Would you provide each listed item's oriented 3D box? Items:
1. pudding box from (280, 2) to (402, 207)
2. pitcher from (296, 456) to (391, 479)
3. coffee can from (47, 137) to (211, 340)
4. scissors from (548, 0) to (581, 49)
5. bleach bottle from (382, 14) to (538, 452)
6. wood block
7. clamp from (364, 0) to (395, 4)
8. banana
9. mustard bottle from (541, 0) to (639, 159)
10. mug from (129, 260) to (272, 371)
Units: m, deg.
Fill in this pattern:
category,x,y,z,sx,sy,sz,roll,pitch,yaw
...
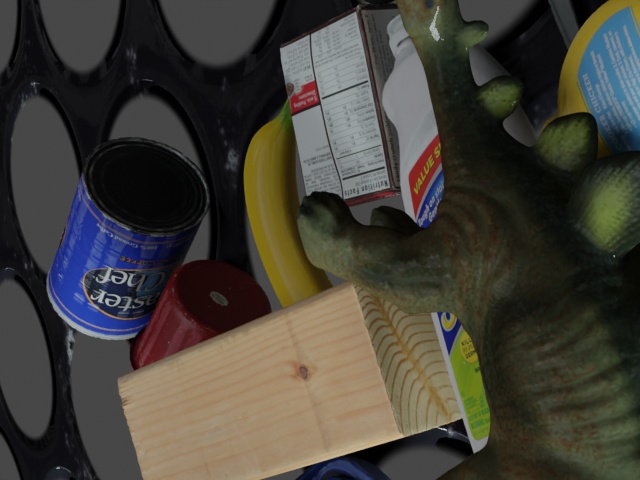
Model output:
category,x,y,z,sx,sy,sz,roll,pitch,yaw
pudding box,0.021,-0.078,0.653,0.090,0.039,0.113,-11,91,54
pitcher,0.033,0.259,0.653,0.243,0.144,0.149,35,146,42
coffee can,-0.159,0.001,0.873,0.103,0.102,0.140,59,140,27
scissors,0.111,-0.178,0.520,0.096,0.016,0.202,-52,57,47
bleach bottle,0.085,-0.005,0.561,0.103,0.067,0.251,-40,63,49
wood block,-0.018,0.094,0.656,0.207,0.090,0.091,-24,78,37
clamp,0.099,-0.165,0.496,0.210,0.036,0.165,34,122,34
banana,-0.015,0.002,0.726,0.070,0.037,0.198,-28,75,54
mustard bottle,0.156,-0.066,0.445,0.192,0.058,0.096,-36,79,52
mug,-0.086,0.062,0.810,0.117,0.093,0.082,-83,18,-51
